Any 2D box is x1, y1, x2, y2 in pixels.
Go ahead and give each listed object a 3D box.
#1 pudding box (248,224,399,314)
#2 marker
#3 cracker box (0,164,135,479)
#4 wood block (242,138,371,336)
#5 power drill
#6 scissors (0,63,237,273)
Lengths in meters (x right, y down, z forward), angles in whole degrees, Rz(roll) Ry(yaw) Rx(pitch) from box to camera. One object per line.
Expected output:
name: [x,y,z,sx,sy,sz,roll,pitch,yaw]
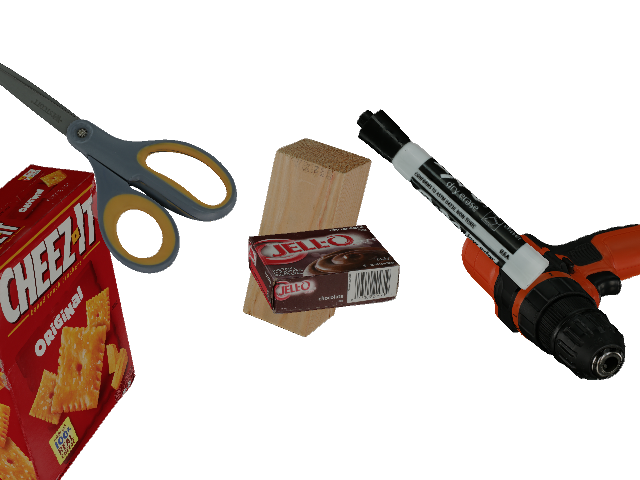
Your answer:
pudding box: [0.001,0.023,0.925,0.113,0.039,0.090,-4,25,-17]
marker: [0.064,-0.023,0.537,0.121,0.020,0.020,44,12,13]
cracker box: [-0.226,0.071,0.856,0.072,0.214,0.164,7,33,18]
wood block: [-0.017,-0.005,1.267,0.090,0.206,0.090,20,22,18]
power drill: [0.215,0.028,0.754,0.187,0.057,0.184,-9,28,-15]
scissors: [-0.152,-0.047,0.674,0.202,0.096,0.016,21,-15,8]
